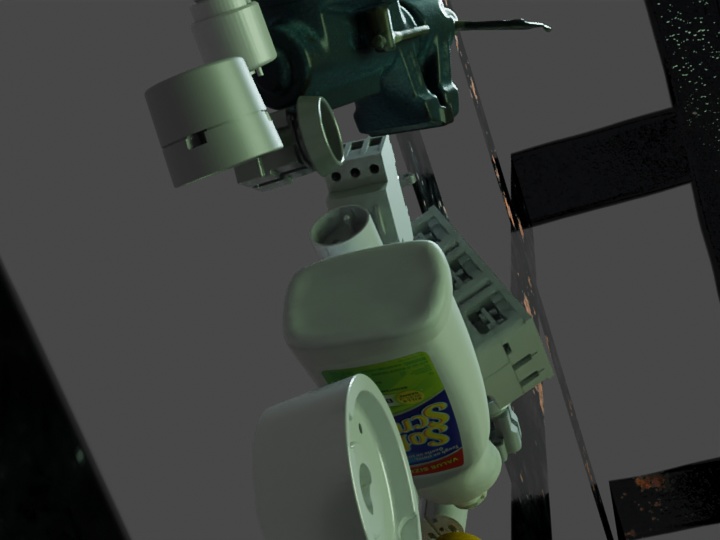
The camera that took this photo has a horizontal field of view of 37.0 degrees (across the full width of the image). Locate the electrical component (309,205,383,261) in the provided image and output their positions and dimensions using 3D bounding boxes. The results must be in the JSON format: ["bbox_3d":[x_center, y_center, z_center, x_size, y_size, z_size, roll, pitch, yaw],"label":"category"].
[{"bbox_3d":[0.000,0.000,0.739,0.043,0.043,0.081,-88,158,-52],"label":"electrical component"}]

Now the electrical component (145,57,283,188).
[{"bbox_3d":[-0.070,-0.070,0.510,0.055,0.055,0.047,-46,116,-75],"label":"electrical component"}]

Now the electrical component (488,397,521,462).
[{"bbox_3d":[0.127,0.148,1.065,0.078,0.058,0.057,-66,142,-69],"label":"electrical component"}]

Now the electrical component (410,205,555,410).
[{"bbox_3d":[0.084,0.032,0.883,0.150,0.062,0.089,53,-4,41],"label":"electrical component"}]

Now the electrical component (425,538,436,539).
[{"bbox_3d":[0.050,0.192,0.686,0.048,0.062,0.048,-16,90,-76],"label":"electrical component"}]

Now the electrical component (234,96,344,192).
[{"bbox_3d":[-0.042,-0.073,0.623,0.066,0.055,0.048,9,66,-76],"label":"electrical component"}]

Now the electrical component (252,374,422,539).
[{"bbox_3d":[-0.015,0.109,0.515,0.108,0.060,0.108,-15,90,-77],"label":"electrical component"}]

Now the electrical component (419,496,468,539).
[{"bbox_3d":[0.063,0.179,0.806,0.046,0.040,0.040,-74,146,-56],"label":"electrical component"}]

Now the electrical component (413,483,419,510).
[{"bbox_3d":[0.000,0.114,0.608,0.077,0.044,0.079,32,44,-71],"label":"electrical component"}]

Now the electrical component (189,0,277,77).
[{"bbox_3d":[-0.075,-0.141,0.597,0.040,0.040,0.078,-70,142,-68],"label":"electrical component"}]
